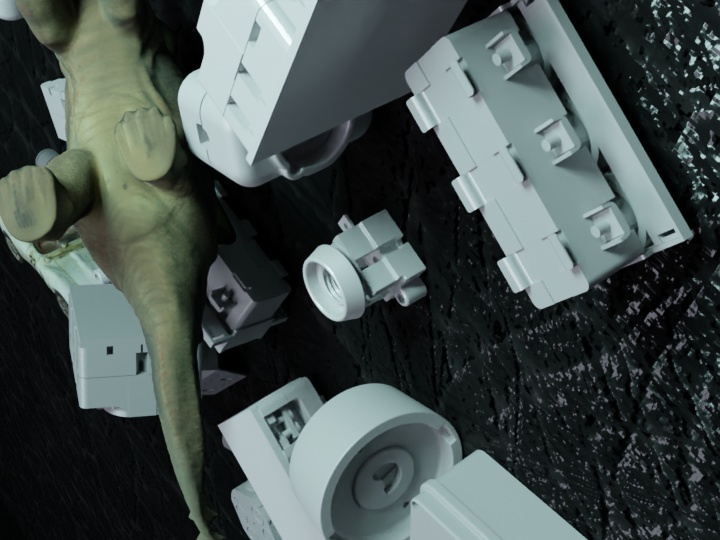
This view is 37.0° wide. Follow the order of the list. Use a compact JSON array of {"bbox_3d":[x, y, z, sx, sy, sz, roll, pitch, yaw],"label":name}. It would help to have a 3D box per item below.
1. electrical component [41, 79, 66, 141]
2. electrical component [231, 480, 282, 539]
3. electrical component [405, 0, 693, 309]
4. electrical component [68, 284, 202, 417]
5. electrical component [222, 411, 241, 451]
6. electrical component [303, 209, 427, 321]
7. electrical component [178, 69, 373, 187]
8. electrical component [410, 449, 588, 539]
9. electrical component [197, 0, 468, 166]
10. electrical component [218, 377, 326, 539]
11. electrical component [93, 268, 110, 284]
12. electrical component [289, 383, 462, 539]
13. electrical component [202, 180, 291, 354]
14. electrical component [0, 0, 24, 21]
[{"bbox_3d":[-0.216,-0.128,0.885,0.089,0.050,0.055,23,134,49],"label":"electrical component"},{"bbox_3d":[-0.074,0.215,0.962,0.080,0.051,0.080,39,145,35],"label":"electrical component"},{"bbox_3d":[0.077,-0.050,0.463,0.121,0.063,0.079,60,152,1],"label":"electrical component"},{"bbox_3d":[-0.182,0.060,0.857,0.150,0.089,0.061,-140,50,-67],"label":"electrical component"},{"bbox_3d":[-0.083,0.155,0.936,0.065,0.044,0.044,35,143,31],"label":"electrical component"},{"bbox_3d":[0.000,0.000,0.642,0.066,0.055,0.048,56,152,9],"label":"electrical component"},{"bbox_3d":[-0.042,-0.088,0.588,0.059,0.095,0.053,33,142,41],"label":"electrical component"},{"bbox_3d":[0.086,0.177,0.660,0.113,0.057,0.078,38,144,36],"label":"electrical component"},{"bbox_3d":[-0.002,-0.135,0.469,0.060,0.105,0.186,55,151,12],"label":"electrical component"},{"bbox_3d":[-0.038,0.166,0.847,0.150,0.062,0.089,60,152,2],"label":"electrical component"},{"bbox_3d":[-0.211,-0.005,0.975,0.048,0.062,0.048,39,145,35],"label":"electrical component"},{"bbox_3d":[0.005,0.125,0.698,0.060,0.108,0.108,36,143,49],"label":"electrical component"},{"bbox_3d":[-0.110,-0.008,0.804,0.121,0.079,0.063,52,129,17],"label":"electrical component"},{"bbox_3d":[-0.229,-0.222,0.774,0.053,0.095,0.059,49,150,21],"label":"electrical component"}]
